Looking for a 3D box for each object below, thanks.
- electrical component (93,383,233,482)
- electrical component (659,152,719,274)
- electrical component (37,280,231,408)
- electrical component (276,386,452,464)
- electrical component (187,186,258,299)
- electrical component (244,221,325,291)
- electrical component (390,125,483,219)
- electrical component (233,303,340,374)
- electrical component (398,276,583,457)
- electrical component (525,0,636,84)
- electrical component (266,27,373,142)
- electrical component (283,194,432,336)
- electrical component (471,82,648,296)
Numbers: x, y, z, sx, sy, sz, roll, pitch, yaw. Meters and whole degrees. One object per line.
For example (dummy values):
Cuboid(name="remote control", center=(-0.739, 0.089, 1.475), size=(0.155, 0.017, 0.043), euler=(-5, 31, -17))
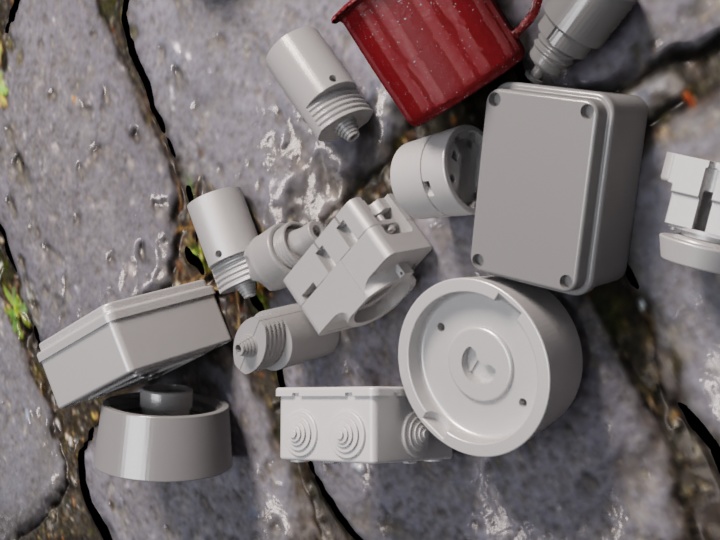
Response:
Cuboid(name="electrical component", center=(-0.153, 0.122, 0.844), size=(0.108, 0.108, 0.060), euler=(7, 96, 39))
Cuboid(name="electrical component", center=(0.187, -0.029, 0.568), size=(0.066, 0.048, 0.055), euler=(19, 102, 36))
Cuboid(name="electrical component", center=(-0.178, 0.059, 0.851), size=(0.109, 0.109, 0.056), euler=(-27, 83, 40))
Cuboid(name="electrical component", center=(0.005, 0.102, 0.711), size=(0.100, 0.100, 0.048), euler=(-6, 81, 41))
Cuboid(name="electrical component", center=(-0.096, -0.017, 0.810), size=(0.043, 0.043, 0.081), euler=(-27, 80, 40))
Cuboid(name="electrical component", center=(-0.050, -0.014, 0.772), size=(0.062, 0.043, 0.043), euler=(-31, 78, 38))
Cuboid(name="electrical component", center=(0.052, -0.059, 0.671), size=(0.047, 0.055, 0.055), euler=(-8, 93, 44))
Cuboid(name="electrical component", center=(-0.057, 0.048, 0.764), size=(0.043, 0.081, 0.043), euler=(8, 103, 39))
Cuboid(name="electrical component", center=(0.084, 0.054, 0.658), size=(0.108, 0.060, 0.108), euler=(8, 103, 39))
Cuboid(name="electrical component", center=(0.121, -0.138, 0.607), size=(0.040, 0.040, 0.078), euler=(51, 126, 21))
Cuboid(name="electrical component", center=(-0.025, -0.121, 0.732), size=(0.043, 0.043, 0.081), euler=(-47, 68, 35))
Cuboid(name="electrical component", center=(0.000, 0.000, 0.727), size=(0.089, 0.050, 0.055), euler=(-49, 66, 34))
Cuboid(name="electrical component", center=(0.113, -0.048, 0.619), size=(0.078, 0.057, 0.113), euler=(15, 107, 38))
